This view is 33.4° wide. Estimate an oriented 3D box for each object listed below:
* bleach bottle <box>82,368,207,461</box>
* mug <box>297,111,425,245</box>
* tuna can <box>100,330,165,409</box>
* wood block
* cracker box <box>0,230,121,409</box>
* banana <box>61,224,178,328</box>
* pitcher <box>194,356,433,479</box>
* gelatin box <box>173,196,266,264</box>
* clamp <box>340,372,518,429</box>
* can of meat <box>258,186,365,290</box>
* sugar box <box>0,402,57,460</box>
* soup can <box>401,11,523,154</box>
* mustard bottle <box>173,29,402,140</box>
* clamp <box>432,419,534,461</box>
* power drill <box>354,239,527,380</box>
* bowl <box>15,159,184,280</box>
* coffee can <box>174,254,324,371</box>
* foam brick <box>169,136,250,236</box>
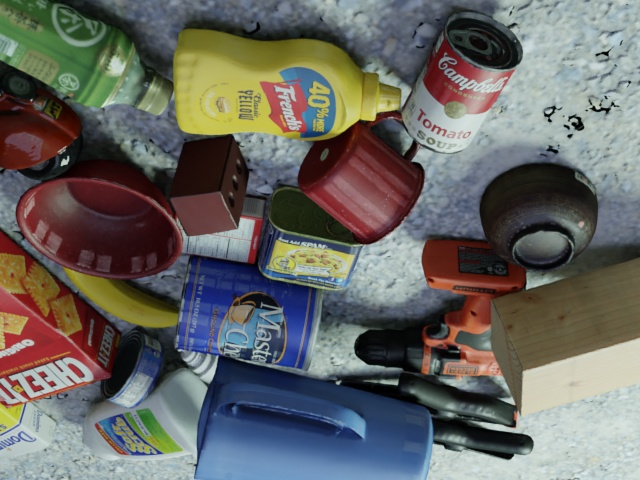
[{"bbox_3d":[-0.216,0.229,1.293,0.251,0.068,0.102,-27,102,48],"label":"bleach bottle"},{"bbox_3d":[0.042,-0.064,0.961,0.081,0.093,0.117,37,99,-24],"label":"mug"},{"bbox_3d":[-0.214,0.148,1.217,0.033,0.086,0.086,30,133,-27],"label":"tuna can"},{"bbox_3d":[0.281,0.089,1.050,0.206,0.090,0.091,-15,140,-3],"label":"wood block"},{"bbox_3d":[-0.353,0.094,1.183,0.164,0.072,0.213,-18,134,24],"label":"cracker box"},{"bbox_3d":[-0.220,0.045,1.144,0.070,0.037,0.197,-43,123,18],"label":"banana"},{"bbox_3d":[-0.007,0.204,1.124,0.242,0.149,0.145,11,107,-4],"label":"pitcher"},{"bbox_3d":[-0.103,-0.015,1.066,0.089,0.030,0.073,10,139,-4],"label":"gelatin box"},{"bbox_3d":[0.134,0.187,1.239,0.209,0.036,0.165,16,165,-28],"label":"clamp"},{"bbox_3d":[-0.007,0.001,1.054,0.102,0.057,0.084,12,140,-6],"label":"can of meat"},{"bbox_3d":[-0.424,0.213,1.342,0.093,0.048,0.176,-17,132,23],"label":"sugar box"},{"bbox_3d":[0.116,-0.129,0.887,0.068,0.068,0.102,15,138,-11],"label":"soup can"},{"bbox_3d":[-0.026,-0.128,0.911,0.191,0.058,0.096,4,137,1],"label":"mustard bottle"},{"bbox_3d":[0.172,0.242,1.305,0.171,0.039,0.120,11,159,10],"label":"clamp"},{"bbox_3d":[0.133,0.078,1.125,0.184,0.057,0.188,2,141,-2],"label":"power drill"},{"bbox_3d":[-0.209,-0.028,1.037,0.162,0.055,0.162,4,144,3],"label":"bowl"},{"bbox_3d":[-0.073,0.074,1.107,0.140,0.102,0.103,10,138,-4],"label":"coffee can"},{"bbox_3d":[-0.102,-0.051,0.991,0.051,0.078,0.053,-5,137,14],"label":"foam brick"}]
